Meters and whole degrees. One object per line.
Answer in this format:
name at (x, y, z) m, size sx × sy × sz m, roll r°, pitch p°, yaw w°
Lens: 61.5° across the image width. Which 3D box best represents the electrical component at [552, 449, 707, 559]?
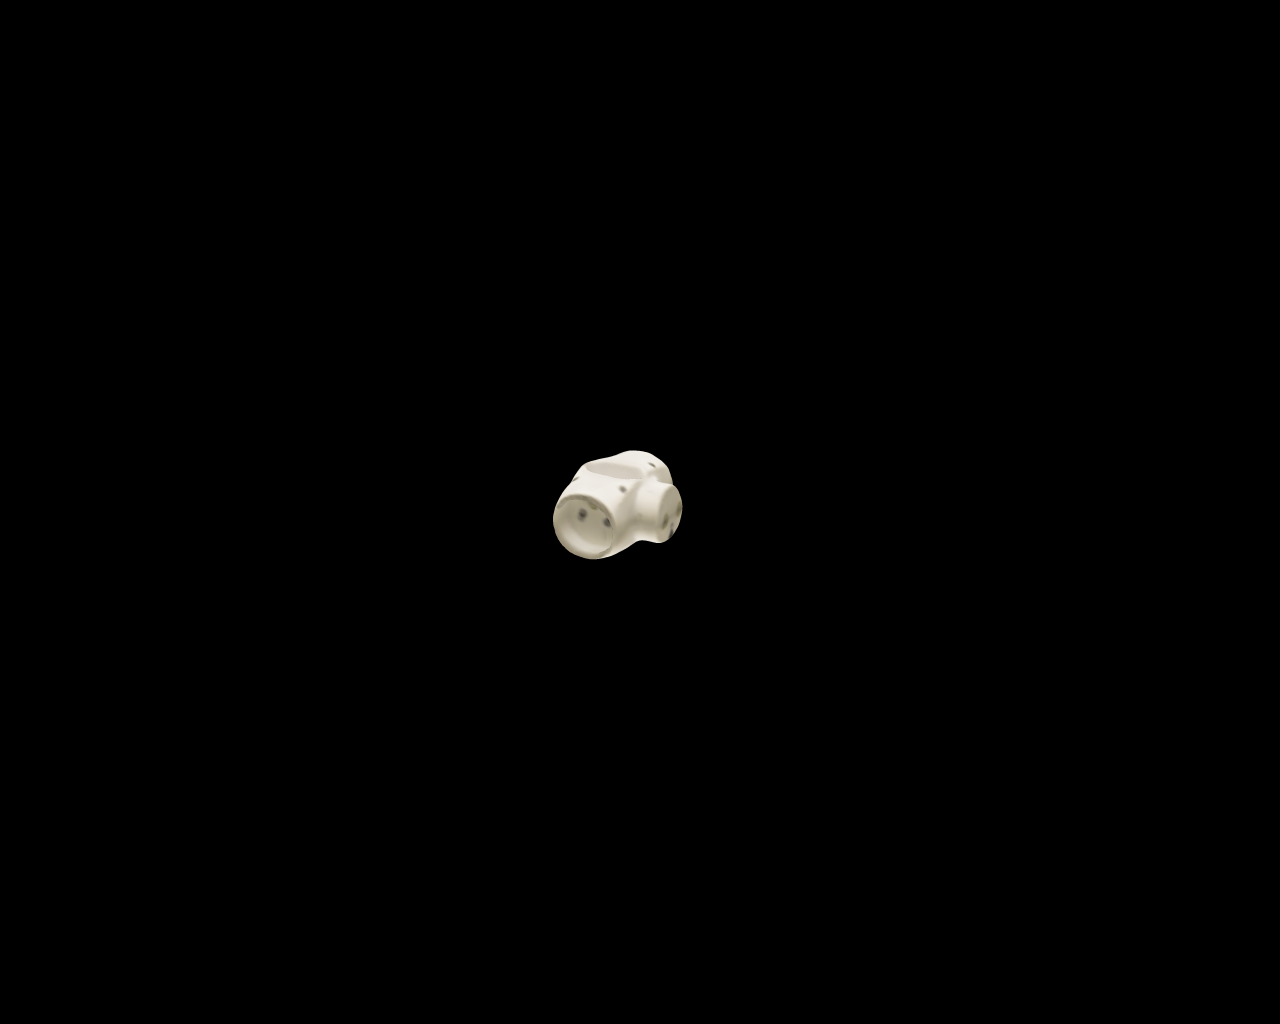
electrical component at (0.001, -0.003, 0.650) m, size 0.079 × 0.043 × 0.077 m, roll 12°, pitch 27°, yaw 25°
